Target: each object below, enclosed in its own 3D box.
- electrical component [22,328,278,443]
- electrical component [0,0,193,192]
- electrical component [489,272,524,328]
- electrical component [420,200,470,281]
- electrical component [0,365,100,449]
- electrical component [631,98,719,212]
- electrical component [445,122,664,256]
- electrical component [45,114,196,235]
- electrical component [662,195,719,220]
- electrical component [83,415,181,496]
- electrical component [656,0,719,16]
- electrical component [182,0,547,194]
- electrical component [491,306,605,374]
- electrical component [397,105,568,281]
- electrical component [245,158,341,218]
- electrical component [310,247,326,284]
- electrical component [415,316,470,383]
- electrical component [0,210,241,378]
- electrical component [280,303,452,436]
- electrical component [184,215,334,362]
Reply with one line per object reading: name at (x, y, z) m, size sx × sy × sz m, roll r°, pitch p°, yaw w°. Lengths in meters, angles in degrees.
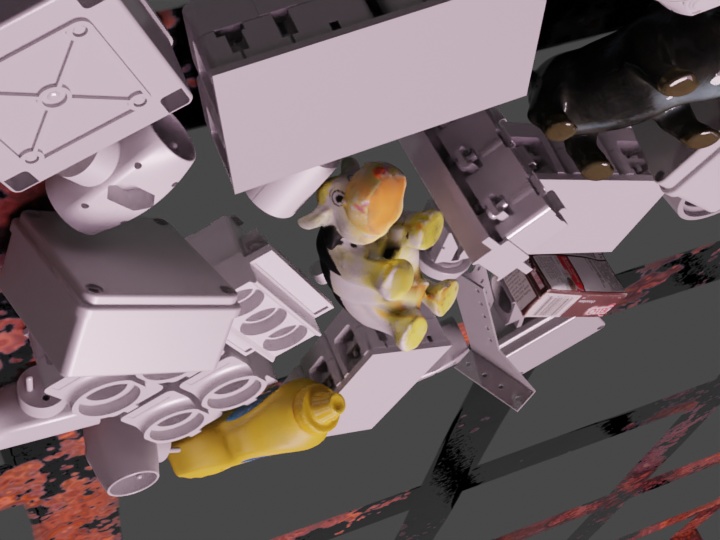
electrical component at (-0.150, 0.071, 0.821) m, size 0.105 × 0.060 × 0.186 m, roll -30°, pitch 153°, yaw 9°
electrical component at (-0.153, -0.102, 0.512) m, size 0.109 × 0.056 × 0.108 m, roll -27°, pitch 153°, yaw 4°
electrical component at (0.155, 0.014, 0.997) m, size 0.064 × 0.042 × 0.081 m, roll -20°, pitch 154°, yaw -14°
electrical component at (0.071, -0.025, 0.853) m, size 0.066 × 0.048 × 0.055 m, roll -8°, pitch 141°, yaw -30°
electrical component at (-0.239, 0.097, 0.811) m, size 0.077 × 0.043 × 0.079 m, roll -13°, pitch 150°, yaw -23°
electrical component at (0.239, -0.108, 0.764) m, size 0.057 × 0.113 × 0.078 m, roll 20°, pitch 132°, yaw -30°
electrical component at (0.145, -0.063, 0.813) m, size 0.150 × 0.061 × 0.089 m, roll -2°, pitch 145°, yaw -30°
electrical component at (-0.146, -0.063, 0.602) m, size 0.077 × 0.043 × 0.079 m, roll -34°, pitch 152°, yaw 17°
electrical component at (0.308, -0.087, 0.923) m, size 0.108 × 0.060 × 0.108 m, roll -20°, pitch 153°, yaw -11°
electrical component at (-0.186, 0.145, 0.904) m, size 0.079 × 0.077 × 0.044 m, roll 6°, pitch 140°, yaw -46°
electrical component at (0.193, -0.190, 0.621) m, size 0.080 × 0.080 × 0.051 m, roll -38°, pitch 156°, yaw 24°
electrical component at (0.003, -0.124, 0.599) m, size 0.186 × 0.060 × 0.105 m, roll -20°, pitch 153°, yaw -10°
electrical component at (0.177, 0.050, 1.063) m, size 0.113 × 0.057 × 0.078 m, roll -32°, pitch 152°, yaw 14°
electrical component at (0.079, -0.063, 0.705) m, size 0.063 × 0.121 × 0.079 m, roll -36°, pitch 151°, yaw 15°
electrical component at (-0.035, -0.074, 0.676) m, size 0.043 × 0.043 × 0.081 m, roll 5°, pitch 141°, yaw -45°
electrical component at (0.000, 0.000, 0.838) m, size 0.066 × 0.048 × 0.055 m, roll -27°, pitch 146°, yaw 3°
electrical component at (0.063, 0.079, 1.019) m, size 0.077 × 0.043 × 0.079 m, roll -25°, pitch 176°, yaw -1°
electrical component at (-0.148, 0.014, 0.658) m, size 0.109 × 0.109 × 0.056 m, roll 2°, pitch 118°, yaw -42°
electrical component at (-0.001, 0.086, 0.972) m, size 0.089 × 0.061 × 0.150 m, roll -3°, pitch 146°, yaw -37°
electrical component at (-0.079, 0.014, 0.775) m, size 0.079 × 0.063 × 0.121 m, roll -29°, pitch 153°, yaw 7°
